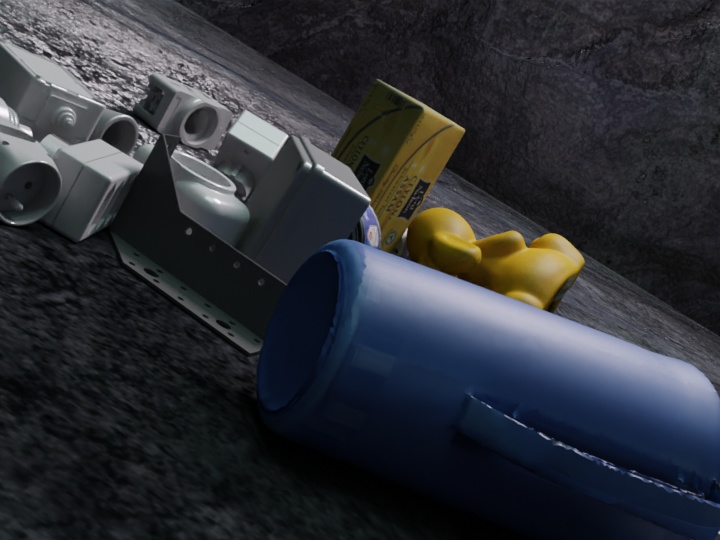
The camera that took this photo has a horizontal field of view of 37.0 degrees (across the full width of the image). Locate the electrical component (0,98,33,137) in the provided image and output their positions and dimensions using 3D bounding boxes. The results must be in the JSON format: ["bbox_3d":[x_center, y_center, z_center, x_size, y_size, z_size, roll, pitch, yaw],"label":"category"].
[{"bbox_3d":[-0.243,-0.093,0.700,0.043,0.043,0.062,38,12,32],"label":"electrical component"}]

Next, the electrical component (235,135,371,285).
[{"bbox_3d":[-0.049,-0.032,0.781,0.056,0.108,0.108,30,11,-17],"label":"electrical component"}]

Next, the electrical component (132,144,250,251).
[{"bbox_3d":[-0.127,-0.046,0.763,0.095,0.059,0.054,39,13,34],"label":"electrical component"}]

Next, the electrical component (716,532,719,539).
[{"bbox_3d":[0.263,0.191,0.738,0.099,0.064,0.099,30,11,-6],"label":"electrical component"}]

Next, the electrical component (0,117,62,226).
[{"bbox_3d":[-0.226,-0.066,0.624,0.077,0.043,0.079,38,12,31],"label":"electrical component"}]

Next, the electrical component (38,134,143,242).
[{"bbox_3d":[-0.191,-0.062,0.692,0.076,0.047,0.083,31,11,-3],"label":"electrical component"}]

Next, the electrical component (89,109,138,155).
[{"bbox_3d":[-0.221,-0.120,0.887,0.065,0.044,0.044,32,10,28],"label":"electrical component"}]

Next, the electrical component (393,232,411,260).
[{"bbox_3d":[0.053,-0.015,1.142,0.079,0.043,0.077,36,12,18],"label":"electrical component"}]

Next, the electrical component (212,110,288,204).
[{"bbox_3d":[-0.111,-0.084,0.960,0.047,0.083,0.075,31,49,-3],"label":"electrical component"}]

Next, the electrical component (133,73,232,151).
[{"bbox_3d":[-0.187,-0.167,1.155,0.056,0.050,0.089,37,13,33],"label":"electrical component"}]

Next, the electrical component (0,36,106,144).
[{"bbox_3d":[-0.235,-0.117,0.780,0.062,0.061,0.096,19,17,-48],"label":"electrical component"}]
